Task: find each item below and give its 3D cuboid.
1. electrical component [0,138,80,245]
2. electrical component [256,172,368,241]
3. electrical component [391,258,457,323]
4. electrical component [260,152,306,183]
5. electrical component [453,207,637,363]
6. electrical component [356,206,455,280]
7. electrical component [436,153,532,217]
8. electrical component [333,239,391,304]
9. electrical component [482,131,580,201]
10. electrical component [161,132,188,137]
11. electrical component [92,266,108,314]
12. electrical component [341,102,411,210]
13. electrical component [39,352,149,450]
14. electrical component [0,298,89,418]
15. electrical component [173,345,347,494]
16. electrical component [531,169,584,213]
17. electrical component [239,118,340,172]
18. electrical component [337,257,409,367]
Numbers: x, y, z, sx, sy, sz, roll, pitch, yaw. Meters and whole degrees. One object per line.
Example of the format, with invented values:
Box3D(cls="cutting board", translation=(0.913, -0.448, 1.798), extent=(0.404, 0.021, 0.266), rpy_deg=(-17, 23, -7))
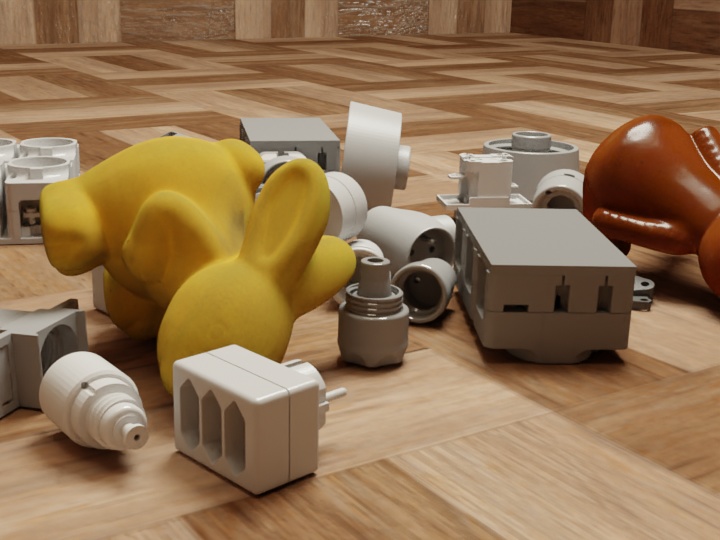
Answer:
Box3D(cls="electrical component", translation=(-0.309, -0.076, 0.962), extent=(0.105, 0.060, 0.186), rpy_deg=(-2, 17, -11))
Box3D(cls="electrical component", translation=(-0.070, -0.030, 0.784), extent=(0.138, 0.052, 0.074), rpy_deg=(-14, 6, 32))
Box3D(cls="electrical component", translation=(0.045, 0.012, 0.732), extent=(0.040, 0.040, 0.046), rpy_deg=(6, 12, 16))
Box3D(cls="electrical component", translation=(-0.071, -0.080, 1.005), extent=(0.078, 0.058, 0.057), rpy_deg=(-2, 14, -10))
Box3D(cls="electrical component", translation=(0.117, 0.006, 0.716), extent=(0.089, 0.061, 0.150), rpy_deg=(1, 16, -3))
Box3D(cls="electrical component", translation=(0.050, -0.022, 0.837), extent=(0.079, 0.044, 0.077), rpy_deg=(-8, 19, -29))
Box3D(cls="electrical component", translation=(0.115, -0.075, 0.989), extent=(0.081, 0.063, 0.042), rpy_deg=(-1, 18, -9))
Box3D(cls="electrical component", translation=(0.000, 0.000, 0.767), extent=(0.044, 0.044, 0.065), rpy_deg=(2, 12, 1))
Box3D(cls="electrical component", translation=(0.178, -0.112, 1.125), extent=(0.108, 0.060, 0.108), rpy_deg=(1, 16, 0))
Box3D(cls="electrical component", translation=(-0.164, -0.060, 0.870), extent=(0.109, 0.056, 0.109), rpy_deg=(-32, 31, -25))
Box3D(cls="electrical component", translation=(-0.152, -0.004, 0.753), extent=(0.083, 0.047, 0.076), rpy_deg=(-14, 22, -41))
Box3D(cls="electrical component", translation=(0.014, -0.097, 0.987), extent=(0.060, 0.108, 0.108), rpy_deg=(7, 16, -1))
Box3D(cls="electrical component", translation=(-0.126, 0.068, 0.524), extent=(0.040, 0.040, 0.078), rpy_deg=(-11, 20, -36))
Box3D(cls="electrical component", translation=(-0.189, 0.046, 0.593), extent=(0.064, 0.042, 0.081), rpy_deg=(5, 16, 18))
Box3D(cls="electrical component", translation=(-0.041, 0.066, 0.525), extent=(0.077, 0.047, 0.066), rpy_deg=(-14, 22, -42))
Box3D(cls="electrical component", translation=(0.179, -0.057, 0.950), extent=(0.055, 0.055, 0.047), rpy_deg=(6, 20, 15))
Box3D(cls="electrical component", translation=(-0.075, -0.116, 1.114), extent=(0.089, 0.061, 0.150), rpy_deg=(-2, 17, -10))
Box3D(cls="electrical component", translation=(0.008, 0.024, 0.646), extent=(0.043, 0.062, 0.043), rpy_deg=(1, 16, 0))
